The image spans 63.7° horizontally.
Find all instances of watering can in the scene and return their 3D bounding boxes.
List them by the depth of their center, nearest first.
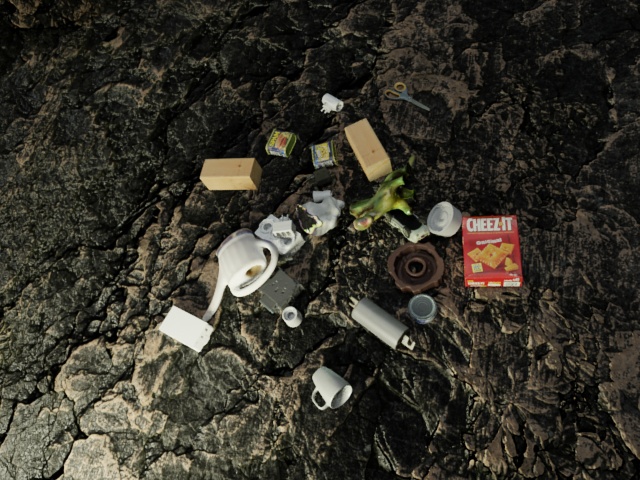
[{"bbox_3d":[-0.292,0.104,1.742,0.346,0.102,0.229,-37,53,9],"label":"watering can"}]

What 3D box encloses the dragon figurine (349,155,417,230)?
[{"bbox_3d":[0.201,-0.154,1.721,0.241,0.120,0.419,-18,24,26],"label":"dragon figurine"}]

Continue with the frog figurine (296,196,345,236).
[{"bbox_3d":[0.005,-0.090,1.781,0.138,0.120,0.161,22,34,34],"label":"frog figurine"}]
